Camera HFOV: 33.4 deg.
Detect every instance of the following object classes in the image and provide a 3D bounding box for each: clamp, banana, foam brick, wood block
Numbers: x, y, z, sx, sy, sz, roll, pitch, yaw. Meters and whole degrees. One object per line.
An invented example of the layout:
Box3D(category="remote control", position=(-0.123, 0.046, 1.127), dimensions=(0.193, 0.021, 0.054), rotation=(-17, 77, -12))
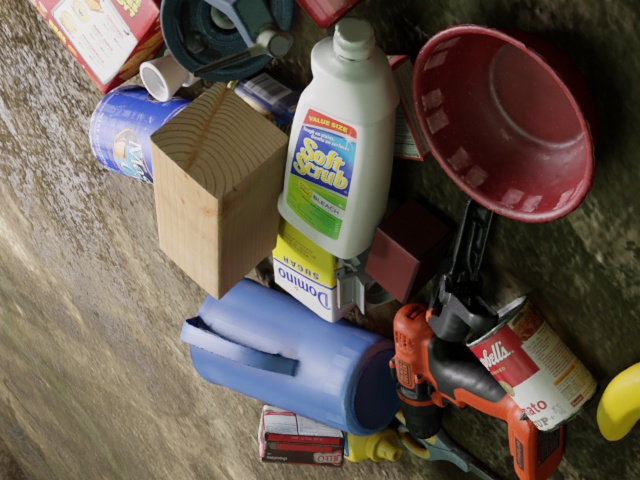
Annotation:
Box3D(category="clamp", position=(0.124, 0.050, 0.930), dimensions=(0.039, 0.120, 0.171), rotation=(9, 148, -1))
Box3D(category="banana", position=(0.275, 0.126, 0.857), dimensions=(0.069, 0.037, 0.198), rotation=(53, 151, -2))
Box3D(category="foam brick", position=(0.081, 0.010, 0.976), dimensions=(0.051, 0.053, 0.078), rotation=(39, 150, 17))
Box3D(category="wood block", position=(-0.096, -0.040, 1.012), dimensions=(0.090, 0.090, 0.206), rotation=(41, 156, 15))

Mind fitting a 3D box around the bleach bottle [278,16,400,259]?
Box3D(category="bleach bottle", position=(0.015, -0.089, 0.889), dimensions=(0.103, 0.068, 0.251), rotation=(38, 153, 21))

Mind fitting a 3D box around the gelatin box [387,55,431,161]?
Box3D(category="gelatin box", position=(0.057, -0.113, 0.905), dimensions=(0.073, 0.030, 0.089), rotation=(12, 135, 49))

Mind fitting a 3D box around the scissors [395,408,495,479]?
Box3D(category="scissors", position=(0.152, 0.251, 1.192), dimensions=(0.202, 0.016, 0.096), rotation=(41, 151, 19))

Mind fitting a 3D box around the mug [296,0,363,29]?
Box3D(category="mug", position=(0.015, -0.220, 0.797), dimensions=(0.117, 0.093, 0.081), rotation=(-36, 98, 34))

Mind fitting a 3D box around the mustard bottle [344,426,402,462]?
Box3D(category="mustard bottle", position=(0.024, 0.213, 1.283), dimensions=(0.192, 0.058, 0.096), rotation=(26, 133, 40))

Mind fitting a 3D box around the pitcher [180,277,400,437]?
Box3D(category="pitcher", position=(-0.030, 0.132, 1.193), dimensions=(0.243, 0.149, 0.145), rotation=(16, 137, 42))

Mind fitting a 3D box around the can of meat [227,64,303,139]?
Box3D(category="can of meat", position=(-0.041, -0.105, 1.017), dimensions=(0.084, 0.057, 0.102), rotation=(37, 143, 28))

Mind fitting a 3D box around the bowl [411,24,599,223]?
Box3D(category="bowl", position=(0.144, -0.094, 0.776), dimensions=(0.162, 0.055, 0.162), rotation=(35, 147, 27))

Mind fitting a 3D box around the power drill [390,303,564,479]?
Box3D(category="power drill", position=(0.150, 0.167, 1.060), dimensions=(0.188, 0.057, 0.184), rotation=(28, 144, 36))

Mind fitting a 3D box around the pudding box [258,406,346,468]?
Box3D(category="pudding box", position=(-0.022, 0.217, 1.183), dimensions=(0.113, 0.090, 0.039), rotation=(-117, 33, -81))

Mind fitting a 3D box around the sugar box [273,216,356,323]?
Box3D(category="sugar box", position=(-0.007, 0.002, 1.109), dimensions=(0.093, 0.048, 0.176), rotation=(35, 146, 29))

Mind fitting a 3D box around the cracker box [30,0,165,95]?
Box3D(category="cracker box", position=(-0.219, -0.265, 1.085), dimensions=(0.164, 0.072, 0.214), rotation=(52, 150, -4))

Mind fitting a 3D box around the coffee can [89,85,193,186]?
Box3D(category="coffee can", position=(-0.170, -0.108, 1.157), dimensions=(0.141, 0.102, 0.103), rotation=(20, 138, 44))

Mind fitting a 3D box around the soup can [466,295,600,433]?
Box3D(category="soup can", position=(0.186, 0.108, 0.932), dimensions=(0.102, 0.068, 0.069), rotation=(50, 151, 1))
